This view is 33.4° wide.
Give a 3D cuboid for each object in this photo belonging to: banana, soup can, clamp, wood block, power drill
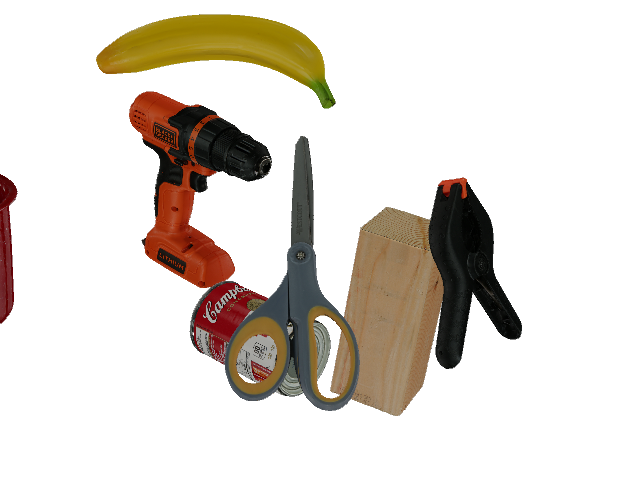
[{"bbox_3d":[-0.081,-0.156,0.874,0.198,0.069,0.037,8,-35,3],"label":"banana"},{"bbox_3d":[-0.051,0.082,0.895,0.102,0.068,0.068,22,13,36],"label":"soup can"},{"bbox_3d":[0.130,0.032,0.981,0.039,0.171,0.120,-12,11,39],"label":"clamp"},{"bbox_3d":[0.083,0.080,1.213,0.090,0.206,0.090,18,24,19],"label":"wood block"},{"bbox_3d":[-0.125,-0.048,1.110,0.185,0.188,0.057,29,37,34],"label":"power drill"}]

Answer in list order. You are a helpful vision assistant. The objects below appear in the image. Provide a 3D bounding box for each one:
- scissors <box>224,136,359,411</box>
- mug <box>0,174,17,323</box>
[{"bbox_3d":[-0.030,0.024,0.717,0.096,0.202,0.016,-16,-27,-2],"label":"scissors"},{"bbox_3d":[-0.235,0.013,0.635,0.093,0.081,0.117,17,28,27],"label":"mug"}]
